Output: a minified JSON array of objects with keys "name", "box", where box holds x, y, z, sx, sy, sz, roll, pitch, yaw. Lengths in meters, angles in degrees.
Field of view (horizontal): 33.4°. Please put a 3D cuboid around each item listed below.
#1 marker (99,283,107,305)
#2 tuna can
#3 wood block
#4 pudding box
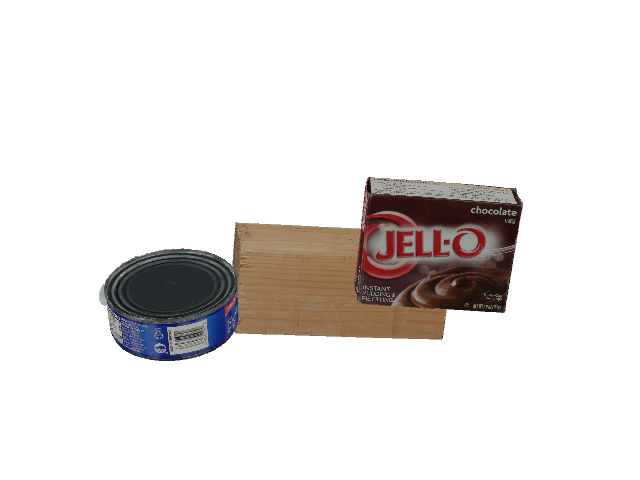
[{"name":"marker","box":[-0.129,0.052,0.902,0.121,0.020,0.020,6,2,17]},{"name":"tuna can","box":[-0.096,0.041,0.695,0.086,0.034,0.086,-1,30,0]},{"name":"wood block","box":[0.017,0.041,1.064,0.206,0.091,0.090,3,16,-9]},{"name":"pudding box","box":[0.085,0.003,0.783,0.113,0.090,0.039,3,28,-3]}]
